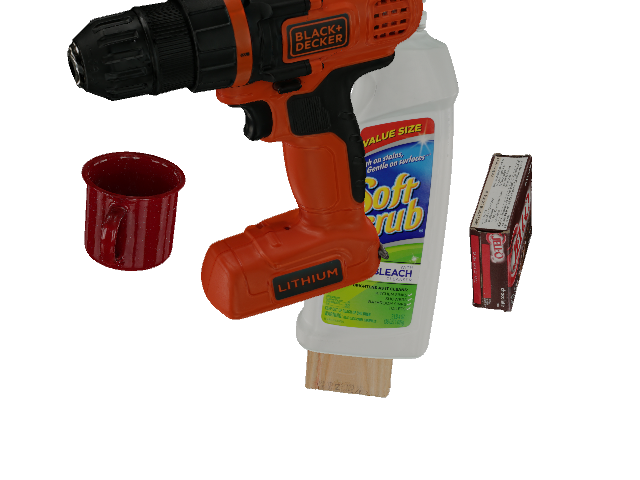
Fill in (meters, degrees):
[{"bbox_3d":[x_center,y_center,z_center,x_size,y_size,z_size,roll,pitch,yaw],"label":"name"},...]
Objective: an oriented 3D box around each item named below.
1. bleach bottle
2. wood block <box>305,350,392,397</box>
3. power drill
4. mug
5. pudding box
[{"bbox_3d":[0.040,-0.043,0.750,0.102,0.251,0.068,5,20,3],"label":"bleach bottle"},{"bbox_3d":[0.038,0.046,1.091,0.090,0.206,0.090,6,26,4],"label":"wood block"},{"bbox_3d":[-0.033,-0.050,0.569,0.184,0.188,0.057,-15,39,-18],"label":"power drill"},{"bbox_3d":[-0.175,-0.020,0.971,0.093,0.081,0.117,10,29,1],"label":"mug"},{"bbox_3d":[0.158,-0.009,0.928,0.039,0.090,0.113,6,41,16],"label":"pudding box"}]
